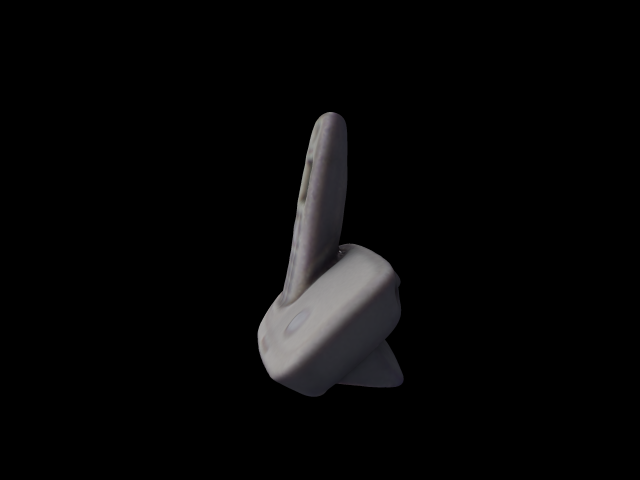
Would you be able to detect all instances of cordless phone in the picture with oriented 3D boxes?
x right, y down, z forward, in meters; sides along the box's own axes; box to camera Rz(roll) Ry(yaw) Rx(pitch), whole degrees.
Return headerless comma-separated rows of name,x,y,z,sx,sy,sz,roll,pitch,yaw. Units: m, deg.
cordless phone,0.004,0.001,0.400,0.094,0.185,0.147,-2,7,-13
